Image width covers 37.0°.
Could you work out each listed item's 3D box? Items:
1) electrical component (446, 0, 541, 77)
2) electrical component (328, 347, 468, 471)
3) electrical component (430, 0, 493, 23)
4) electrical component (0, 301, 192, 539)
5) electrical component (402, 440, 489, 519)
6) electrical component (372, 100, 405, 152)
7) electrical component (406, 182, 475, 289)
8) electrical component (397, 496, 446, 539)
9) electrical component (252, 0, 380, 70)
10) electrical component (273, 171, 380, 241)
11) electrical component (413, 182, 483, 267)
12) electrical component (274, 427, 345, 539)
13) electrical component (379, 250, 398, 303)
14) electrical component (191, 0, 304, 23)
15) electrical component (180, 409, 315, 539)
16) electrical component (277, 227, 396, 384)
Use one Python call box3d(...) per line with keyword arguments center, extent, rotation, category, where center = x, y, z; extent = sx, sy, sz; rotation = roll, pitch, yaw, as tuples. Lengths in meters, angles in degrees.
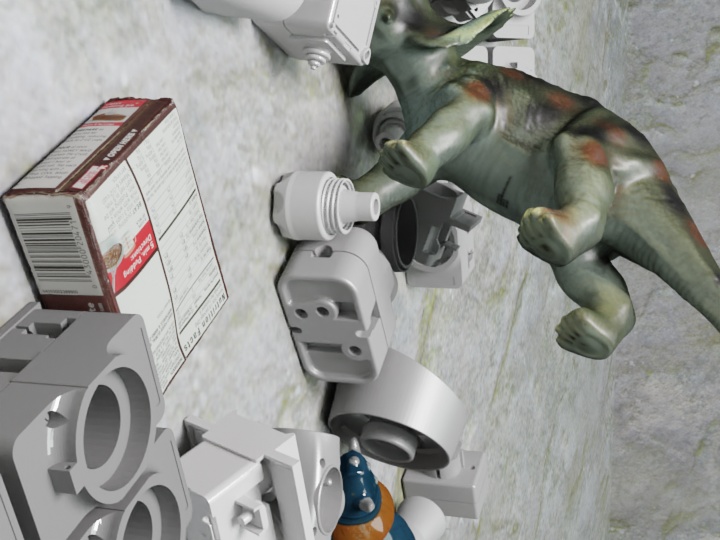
box3d(center=(0.095, -0.190, 0.904), extent=(0.105, 0.060, 0.186), rotation=(-7, 100, -36), category="electrical component")
box3d(center=(0.026, 0.098, 0.760), extent=(0.099, 0.099, 0.064), rotation=(64, 40, -53), category="electrical component")
box3d(center=(0.076, -0.226, 0.809), extent=(0.078, 0.057, 0.058), rotation=(44, 69, -25), category="electrical component")
box3d(center=(-0.127, 0.104, 0.375), extent=(0.186, 0.060, 0.105), rotation=(-57, 144, -56), category="electrical component")
box3d(center=(0.073, 0.171, 0.939), extent=(0.047, 0.066, 0.076), rotation=(-60, 146, -53), category="electrical component")
box3d(center=(0.030, -0.105, 0.825), extent=(0.062, 0.043, 0.043), rotation=(-48, 136, -59), category="electrical component")
box3d(center=(0.067, -0.033, 0.925), extent=(0.055, 0.050, 0.089), rotation=(-46, 134, -62), category="electrical component")
box3d(center=(0.040, 0.222, 0.889), extent=(0.065, 0.044, 0.044), rotation=(-41, 130, -58), category="electrical component")
box3d(center=(-0.026, -0.167, 0.646), extent=(0.062, 0.061, 0.096), rotation=(30, 72, -66), category="electrical component")
box3d(center=(-0.019, -0.039, 0.663), extent=(0.043, 0.062, 0.043), rotation=(2, 90, -71), category="electrical component")
box3d(center=(0.051, -0.040, 0.854), extent=(0.042, 0.081, 0.063), rotation=(-32, 144, -67), category="electrical component")
box3d(center=(-0.033, 0.142, 0.670), extent=(0.079, 0.044, 0.077), rotation=(43, 52, -66), category="electrical component")
box3d(center=(0.000, 0.000, 0.754), extent=(0.078, 0.040, 0.040), rotation=(58, 38, -58), category="electrical component")
box3d(center=(-0.061, -0.174, 0.558), extent=(0.077, 0.044, 0.079), rotation=(-10, 101, -70), category="electrical component")
box3d(center=(-0.061, 0.144, 0.557), extent=(0.063, 0.079, 0.121), rotation=(-33, 125, -41), category="electrical component")
box3d(center=(-0.012, 0.020, 0.702), extent=(0.059, 0.054, 0.095), rotation=(-67, 152, -45), category="electrical component")
